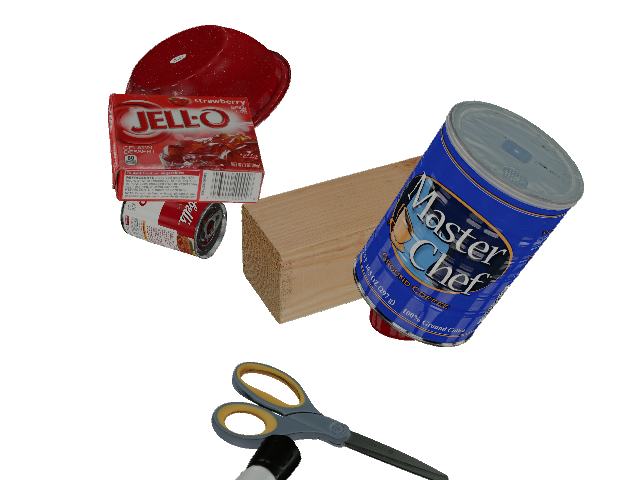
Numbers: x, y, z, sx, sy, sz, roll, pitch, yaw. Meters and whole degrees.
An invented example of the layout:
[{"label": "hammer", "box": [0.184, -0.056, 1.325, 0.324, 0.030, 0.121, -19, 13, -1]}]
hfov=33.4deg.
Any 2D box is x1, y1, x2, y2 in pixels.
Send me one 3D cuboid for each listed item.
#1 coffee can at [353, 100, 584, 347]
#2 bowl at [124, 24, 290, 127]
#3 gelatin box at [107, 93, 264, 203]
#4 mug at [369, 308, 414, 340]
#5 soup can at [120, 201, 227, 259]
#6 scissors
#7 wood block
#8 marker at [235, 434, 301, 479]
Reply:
[{"label": "coffee can", "box": [0.099, -0.010, 0.737, 0.102, 0.140, 0.103, 21, 35, -16]}, {"label": "bowl", "box": [-0.109, -0.135, 0.912, 0.162, 0.055, 0.162, -18, 38, 14]}, {"label": "gelatin box", "box": [-0.084, -0.058, 0.655, 0.089, 0.030, 0.073, 0, 44, -15]}, {"label": "mug", "box": [0.114, 0.066, 1.268, 0.117, 0.081, 0.093, 1, 23, -8]}, {"label": "soup can", "box": [-0.167, -0.025, 1.214, 0.102, 0.068, 0.068, 17, 6, 21]}, {"label": "scissors", "box": [-0.004, 0.164, 0.868, 0.202, 0.016, 0.096, 31, 44, 27]}, {"label": "wood block", "box": [0.034, -0.004, 1.056, 0.205, 0.090, 0.091, -16, 41, -22]}, {"label": "marker", "box": [-0.037, 0.112, 0.415, 0.020, 0.020, 0.121, 0, 22, 23]}]
